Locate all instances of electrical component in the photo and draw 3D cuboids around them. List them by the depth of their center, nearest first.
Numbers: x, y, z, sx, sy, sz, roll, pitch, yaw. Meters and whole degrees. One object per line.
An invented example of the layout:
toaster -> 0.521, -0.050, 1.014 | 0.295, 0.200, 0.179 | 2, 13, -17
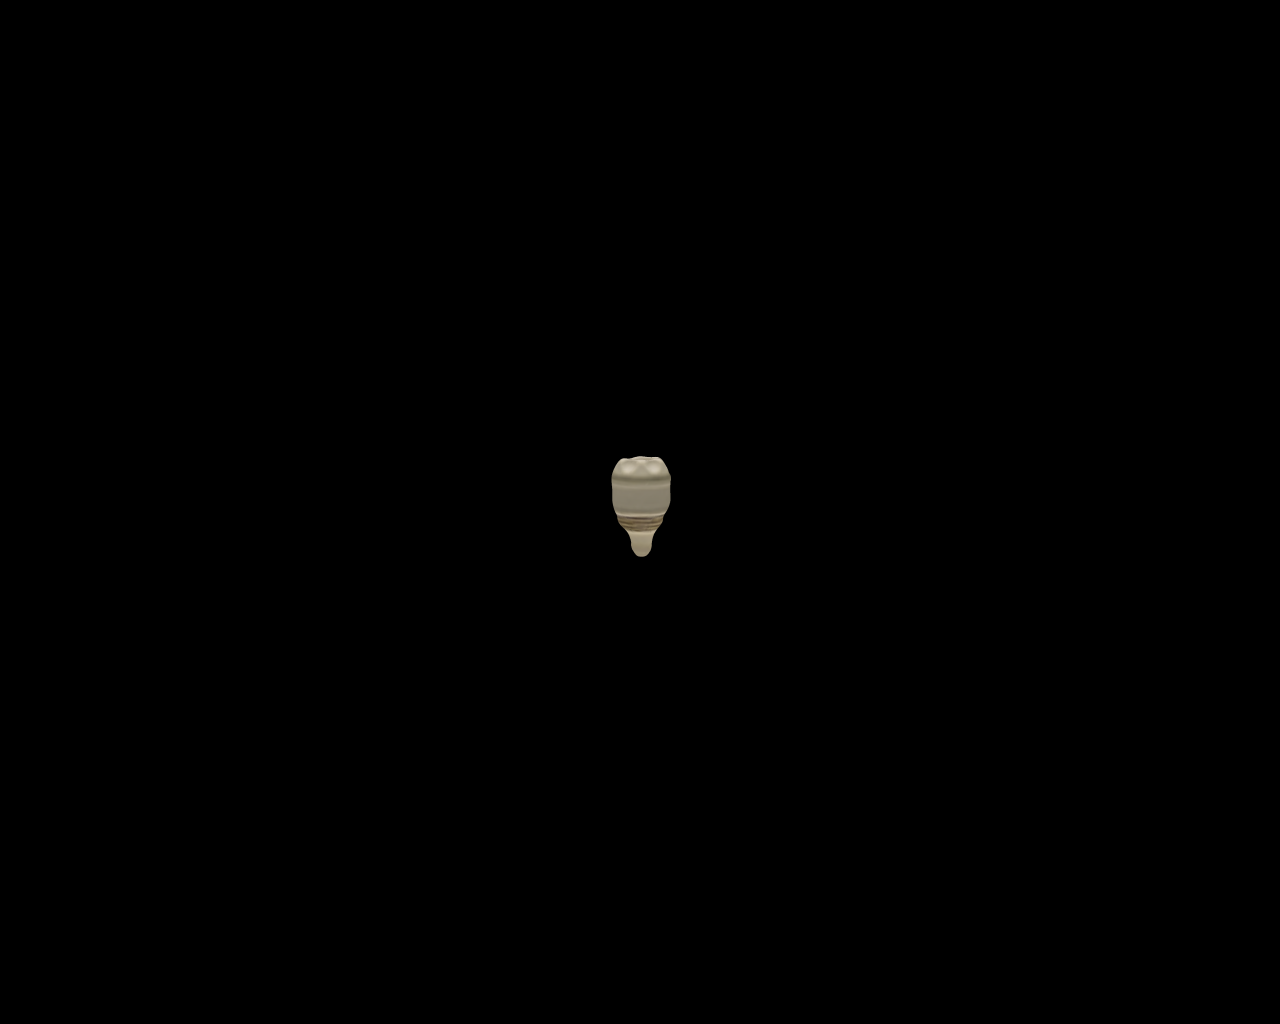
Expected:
electrical component -> 0.001, -0.003, 0.650 | 0.035, 0.061, 0.035 | 0, 9, 0
